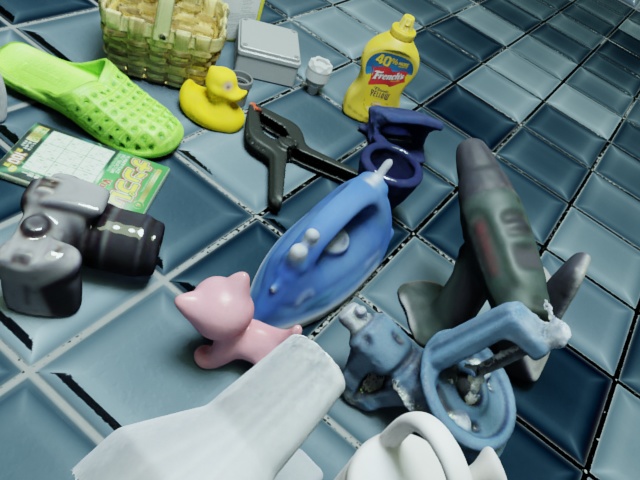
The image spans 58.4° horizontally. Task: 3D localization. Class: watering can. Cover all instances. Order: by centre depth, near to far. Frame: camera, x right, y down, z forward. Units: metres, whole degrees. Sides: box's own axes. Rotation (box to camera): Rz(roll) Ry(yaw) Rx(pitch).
[{"bbox_3d":[0.070,0.205,0.462,0.173,0.194,0.100,-22,60,-38],"label":"watering can"}]

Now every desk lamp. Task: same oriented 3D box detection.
[{"bbox_3d":[-0.068,0.169,0.421,0.117,0.213,0.204,40,45,16],"label":"desk lamp"}]

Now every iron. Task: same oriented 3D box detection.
[{"bbox_3d":[0.006,0.002,0.668,0.118,0.141,0.259,35,44,11],"label":"iron"}]

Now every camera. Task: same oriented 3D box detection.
[{"bbox_3d":[-0.237,0.000,0.591,0.137,0.101,0.143,13,44,-12],"label":"camera"}]

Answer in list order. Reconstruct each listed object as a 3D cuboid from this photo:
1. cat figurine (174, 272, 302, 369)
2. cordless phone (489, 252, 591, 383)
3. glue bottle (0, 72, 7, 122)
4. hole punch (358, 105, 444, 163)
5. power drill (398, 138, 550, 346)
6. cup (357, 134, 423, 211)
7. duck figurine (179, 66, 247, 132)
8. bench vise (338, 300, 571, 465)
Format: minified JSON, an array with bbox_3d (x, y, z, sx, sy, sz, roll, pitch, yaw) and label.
[{"bbox_3d":[-0.079,0.083,0.569,0.128,0.117,0.067,22,43,-3],"label":"cat figurine"},{"bbox_3d":[0.280,0.070,0.693,0.094,0.185,0.148,34,44,10],"label":"cordless phone"},{"bbox_3d":[-0.412,-0.212,0.665,0.078,0.173,0.037,-15,55,-34],"label":"glue bottle"},{"bbox_3d":[0.133,-0.191,0.949,0.109,0.091,0.101,3,47,-21],"label":"hole punch"},{"bbox_3d":[0.171,0.026,0.670,0.076,0.208,0.229,2,48,-22],"label":"power drill"},{"bbox_3d":[0.084,-0.087,0.823,0.092,0.095,0.117,1,48,-23],"label":"cup"},{"bbox_3d":[-0.155,-0.219,0.850,0.104,0.086,0.077,25,43,1],"label":"duck figurine"},{"bbox_3d":[0.117,0.121,0.546,0.207,0.219,0.121,20,43,-4],"label":"bench vise"}]
